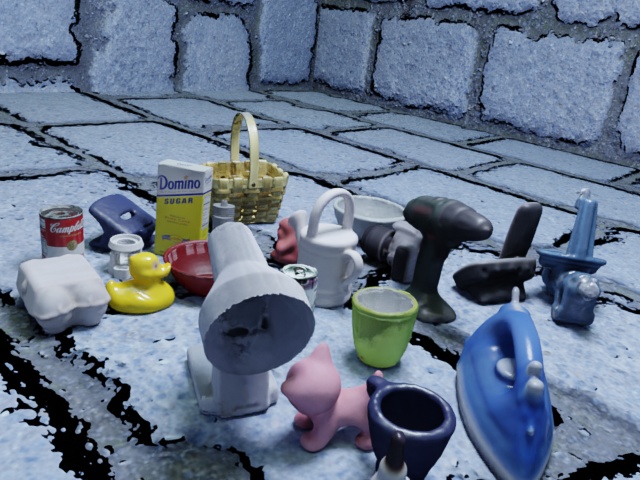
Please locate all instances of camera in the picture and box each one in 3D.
[{"bbox_3d":[0.162,0.006,1.139,0.136,0.101,0.144,22,26,33],"label":"camera"}]

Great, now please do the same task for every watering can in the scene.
[{"bbox_3d":[0.007,0.004,0.968,0.172,0.194,0.101,17,24,24],"label":"watering can"}]

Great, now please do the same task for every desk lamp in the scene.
[{"bbox_3d":[-0.095,0.100,0.667,0.118,0.213,0.202,-2,23,-23],"label":"desk lamp"}]

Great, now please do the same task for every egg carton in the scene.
[{"bbox_3d":[-0.378,0.074,0.837,0.107,0.069,0.149,-10,28,-37],"label":"egg carton"}]

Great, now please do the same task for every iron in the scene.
[{"bbox_3d":[0.242,0.168,0.703,0.118,0.141,0.258,9,22,5],"label":"iron"}]

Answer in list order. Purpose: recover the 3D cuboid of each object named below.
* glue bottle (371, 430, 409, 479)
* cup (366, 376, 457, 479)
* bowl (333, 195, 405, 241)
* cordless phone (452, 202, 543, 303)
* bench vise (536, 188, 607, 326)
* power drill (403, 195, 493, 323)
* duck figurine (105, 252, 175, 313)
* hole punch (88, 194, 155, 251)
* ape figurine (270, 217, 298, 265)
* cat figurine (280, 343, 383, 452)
[{"bbox_3d":[0.050,0.223,0.458,0.037,0.173,0.078,14,23,17],"label":"glue bottle"},{"bbox_3d":[0.082,0.209,0.612,0.092,0.095,0.117,-8,26,-33],"label":"cup"},{"bbox_3d":[0.107,-0.040,1.272,0.167,0.075,0.167,6,22,-2],"label":"bowl"},{"bbox_3d":[0.333,0.016,1.054,0.148,0.185,0.094,-4,24,-27],"label":"cordless phone"},{"bbox_3d":[0.471,0.029,1.019,0.121,0.220,0.207,3,22,-11],"label":"bench vise"},{"bbox_3d":[0.200,0.026,0.955,0.076,0.208,0.229,-1,23,-19],"label":"power drill"},{"bbox_3d":[-0.276,0.061,0.881,0.105,0.086,0.077,-3,24,-24],"label":"duck figurine"},{"bbox_3d":[-0.366,-0.032,1.077,0.101,0.091,0.109,12,22,12],"label":"hole punch"},{"bbox_3d":[-0.062,0.000,1.095,0.076,0.092,0.078,14,23,18],"label":"ape figurine"},{"bbox_3d":[0.012,0.173,0.647,0.128,0.118,0.067,1,22,-15],"label":"cat figurine"}]
